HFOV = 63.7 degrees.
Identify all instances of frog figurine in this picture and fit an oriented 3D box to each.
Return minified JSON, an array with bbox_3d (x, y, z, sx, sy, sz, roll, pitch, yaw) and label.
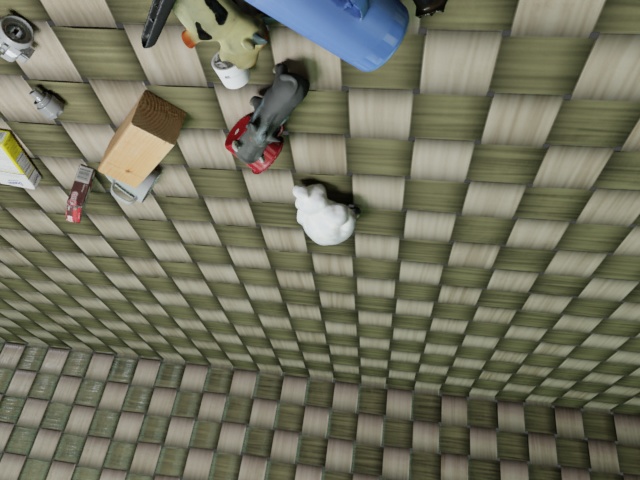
[{"bbox_3d":[0.004,-0.059,1.163,0.138,0.124,0.157,12,167,35],"label":"frog figurine"}]
